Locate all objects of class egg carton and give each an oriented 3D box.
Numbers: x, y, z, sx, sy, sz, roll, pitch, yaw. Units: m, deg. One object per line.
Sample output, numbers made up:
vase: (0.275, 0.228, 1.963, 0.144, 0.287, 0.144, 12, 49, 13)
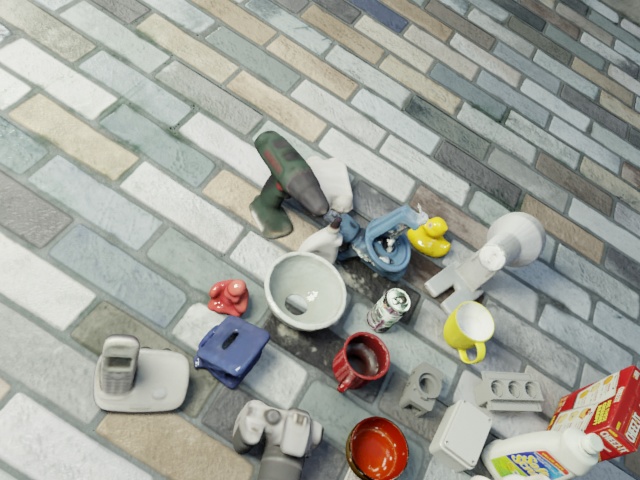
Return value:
egg carton: (0.015, -0.122, 1.294, 0.107, 0.069, 0.150, 1, 59, -22)

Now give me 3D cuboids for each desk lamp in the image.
desk lamp: (0.365, 0.049, 1.239, 0.204, 0.213, 0.118, -30, 74, -34)

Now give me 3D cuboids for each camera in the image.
camera: (-0.072, 0.347, 0.938, 0.143, 0.100, 0.137, 19, 54, -10)

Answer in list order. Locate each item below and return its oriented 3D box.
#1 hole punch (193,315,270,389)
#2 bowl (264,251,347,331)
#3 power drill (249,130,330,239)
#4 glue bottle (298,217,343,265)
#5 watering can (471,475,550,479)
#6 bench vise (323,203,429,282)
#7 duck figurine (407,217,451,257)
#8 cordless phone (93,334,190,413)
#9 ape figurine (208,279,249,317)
hole punch: (-0.156, 0.191, 1.009, 0.101, 0.091, 0.109, 37, 53, 3)
bowl: (-0.036, 0.111, 1.120, 0.168, 0.074, 0.167, 11, 56, -16)
power drill: (-0.071, -0.096, 1.154, 0.076, 0.208, 0.229, -19, 68, -31)
glue bottle: (0.011, 0.004, 1.146, 0.078, 0.173, 0.037, 14, 55, -13)
watering can: (0.343, 0.458, 0.980, 0.173, 0.194, 0.101, 17, 54, -12)
bench vise: (0.113, -0.007, 1.167, 0.208, 0.219, 0.121, 13, 55, -14)
duck figurine: (0.263, -0.015, 1.318, 0.104, 0.086, 0.078, 37, 53, 4)
cordless phone: (-0.274, 0.201, 0.894, 0.148, 0.185, 0.094, 4, 58, -20)
ape figurine: (-0.162, 0.101, 1.064, 0.076, 0.092, 0.077, -29, 73, -34)
